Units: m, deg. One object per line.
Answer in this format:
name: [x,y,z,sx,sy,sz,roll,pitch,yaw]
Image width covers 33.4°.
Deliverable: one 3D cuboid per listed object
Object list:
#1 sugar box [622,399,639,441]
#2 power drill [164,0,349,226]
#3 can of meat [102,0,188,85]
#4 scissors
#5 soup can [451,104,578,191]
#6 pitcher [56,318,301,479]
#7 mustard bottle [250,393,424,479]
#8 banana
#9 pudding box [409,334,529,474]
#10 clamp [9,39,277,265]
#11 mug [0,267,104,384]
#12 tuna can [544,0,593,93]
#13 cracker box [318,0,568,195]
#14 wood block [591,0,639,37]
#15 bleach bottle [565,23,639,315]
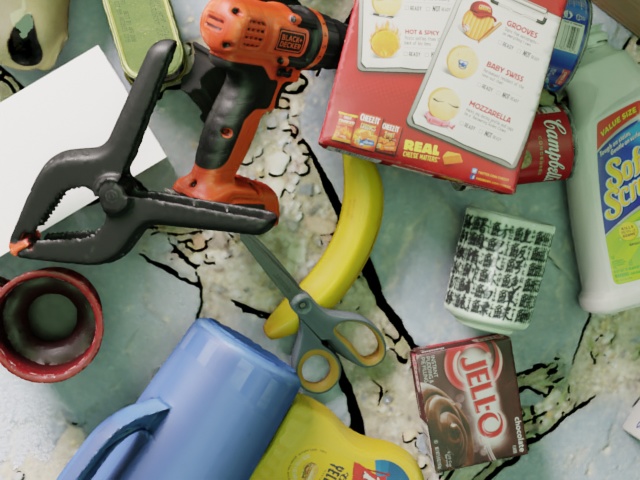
sugar box: [0.354,0.119,0.973,0.048,0.093,0.176,30,91,-9]
power drill: [-0.046,-0.105,0.891,0.057,0.184,0.188,27,107,35]
can of meat: [-0.147,-0.179,0.886,0.057,0.084,0.102,-17,97,-6]
scissors: [-0.024,0.071,0.921,0.201,0.016,0.096,34,104,-33]
soup can: [0.167,-0.081,0.944,0.102,0.068,0.068,-7,96,-6]
pitcher: [-0.127,0.188,0.896,0.145,0.149,0.243,32,87,-4]
mustard bottle: [0.036,0.221,0.959,0.191,0.058,0.096,29,99,-10]
banana: [0.012,0.004,0.950,0.070,0.037,0.198,19,91,10]
pudding box: [0.135,0.147,0.975,0.090,0.039,0.113,-10,97,-7]
clamp: [-0.157,-0.049,0.828,0.210,0.036,0.164,-20,102,14]
mug: [-0.237,0.061,0.897,0.117,0.081,0.093,29,91,-9]
tuna can: [0.204,-0.174,0.931,0.033,0.086,0.086,14,93,-7]
cracker box: [0.102,-0.159,0.864,0.164,0.072,0.214,14,93,-2]
wood block: [0.267,-0.256,0.929,0.206,0.090,0.091,34,91,-9]
bleach bottle: [0.260,-0.067,0.960,0.102,0.068,0.251,-15,95,-8]
